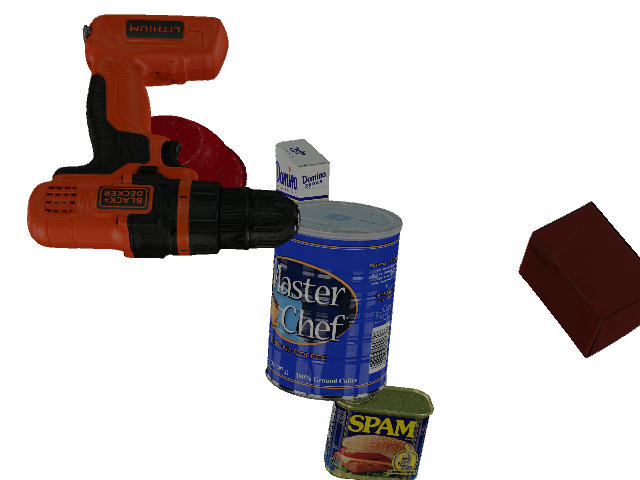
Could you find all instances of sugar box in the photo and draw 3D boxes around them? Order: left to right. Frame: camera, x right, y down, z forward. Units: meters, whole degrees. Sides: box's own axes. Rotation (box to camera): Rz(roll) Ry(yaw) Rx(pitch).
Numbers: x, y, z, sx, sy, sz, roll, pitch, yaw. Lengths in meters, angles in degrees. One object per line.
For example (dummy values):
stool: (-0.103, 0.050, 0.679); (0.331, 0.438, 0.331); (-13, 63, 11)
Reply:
sugar box: (-0.023, -0.025, 1.291); (0.048, 0.176, 0.093); (-10, 25, -17)

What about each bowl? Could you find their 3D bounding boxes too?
bowl: (-0.154, -0.071, 1.022); (0.162, 0.055, 0.162); (-4, 43, 3)

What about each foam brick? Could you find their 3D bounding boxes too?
foam brick: (0.176, 0.025, 0.700); (0.051, 0.078, 0.053); (-25, -29, -16)

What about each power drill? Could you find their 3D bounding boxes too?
power drill: (-0.106, -0.074, 0.759); (0.184, 0.187, 0.057); (2, -32, -4)

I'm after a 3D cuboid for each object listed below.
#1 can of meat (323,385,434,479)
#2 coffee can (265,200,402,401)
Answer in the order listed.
can of meat: (0.057, 0.197, 1.092); (0.102, 0.084, 0.057); (7, 18, -7)
coffee can: (0.010, 0.047, 0.875); (0.103, 0.140, 0.103); (4, 15, -1)
